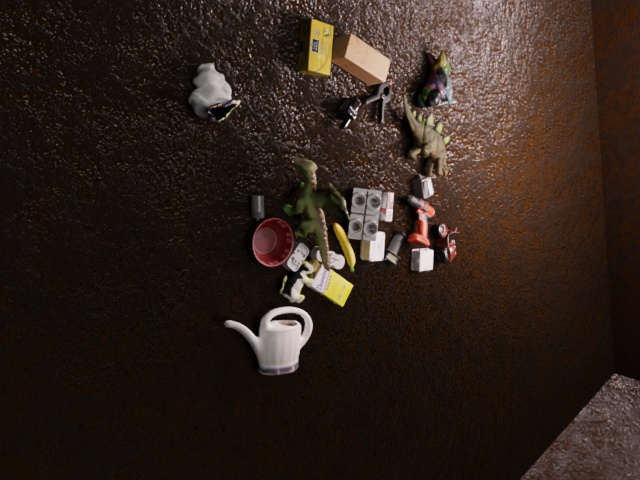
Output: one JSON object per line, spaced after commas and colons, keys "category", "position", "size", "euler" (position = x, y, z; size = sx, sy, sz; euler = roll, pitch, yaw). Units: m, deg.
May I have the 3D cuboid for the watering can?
{"category": "watering can", "position": [-0.168, 0.335, 1.686], "size": [0.348, 0.104, 0.223], "euler": [-1, 96, -39]}

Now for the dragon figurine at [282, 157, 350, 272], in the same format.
{"category": "dragon figurine", "position": [0.005, -0.085, 1.682], "size": [0.124, 0.241, 0.407], "euler": [-33, 101, -31]}

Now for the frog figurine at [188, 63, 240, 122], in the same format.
{"category": "frog figurine", "position": [-0.326, -0.431, 1.508], "size": [0.139, 0.120, 0.161], "euler": [-30, 77, -23]}
